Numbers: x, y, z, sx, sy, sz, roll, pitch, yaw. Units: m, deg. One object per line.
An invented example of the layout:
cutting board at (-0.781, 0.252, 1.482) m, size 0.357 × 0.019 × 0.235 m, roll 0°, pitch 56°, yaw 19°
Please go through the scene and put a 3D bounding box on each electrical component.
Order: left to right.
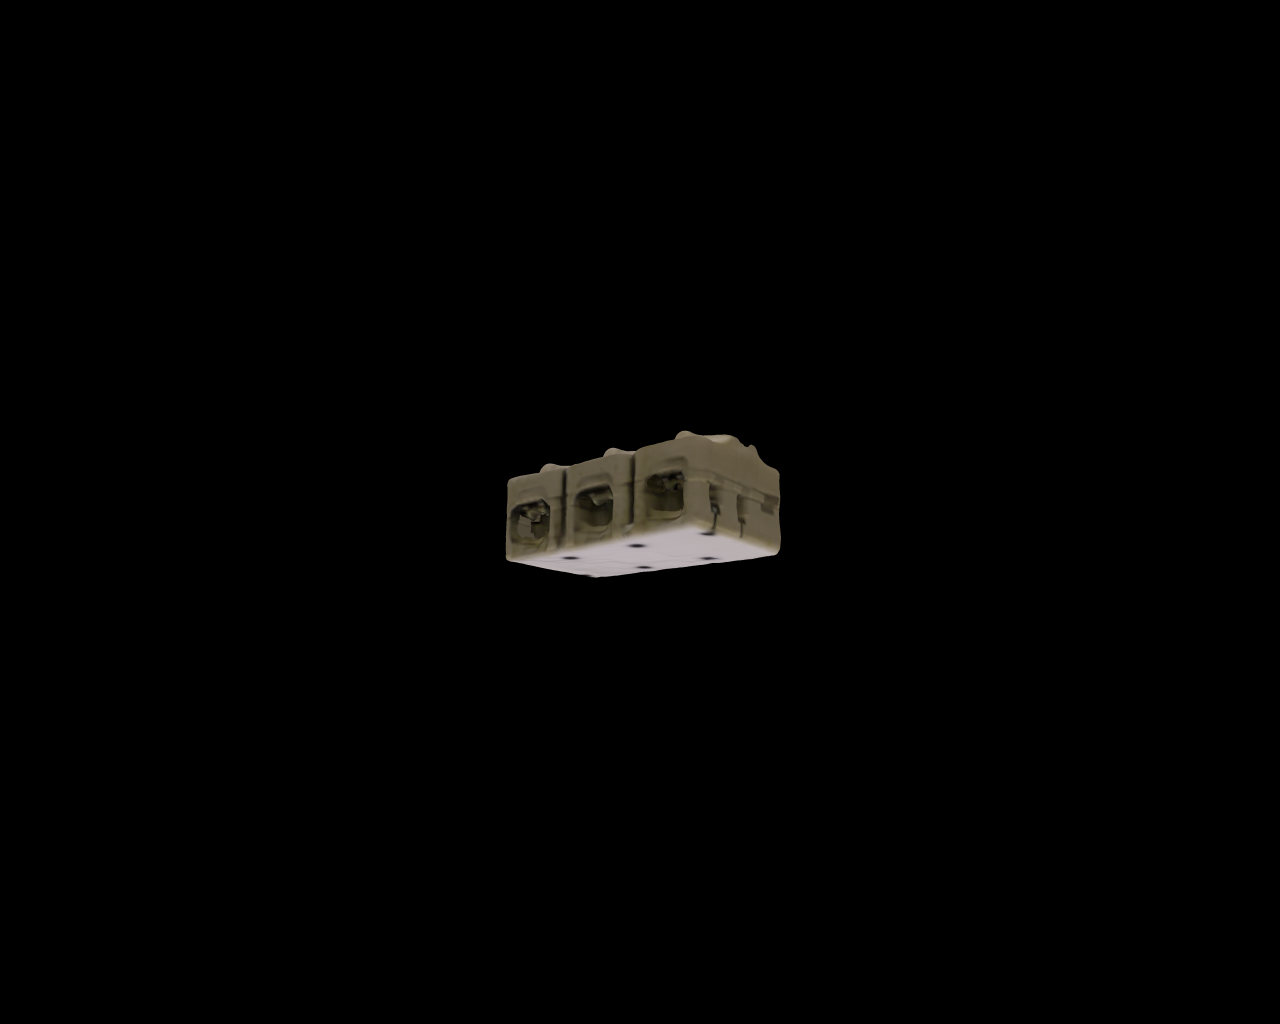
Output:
electrical component at (0.001, -0.003, 0.650) m, size 0.150 × 0.062 × 0.089 m, roll -11°, pitch -17°, yaw 37°
